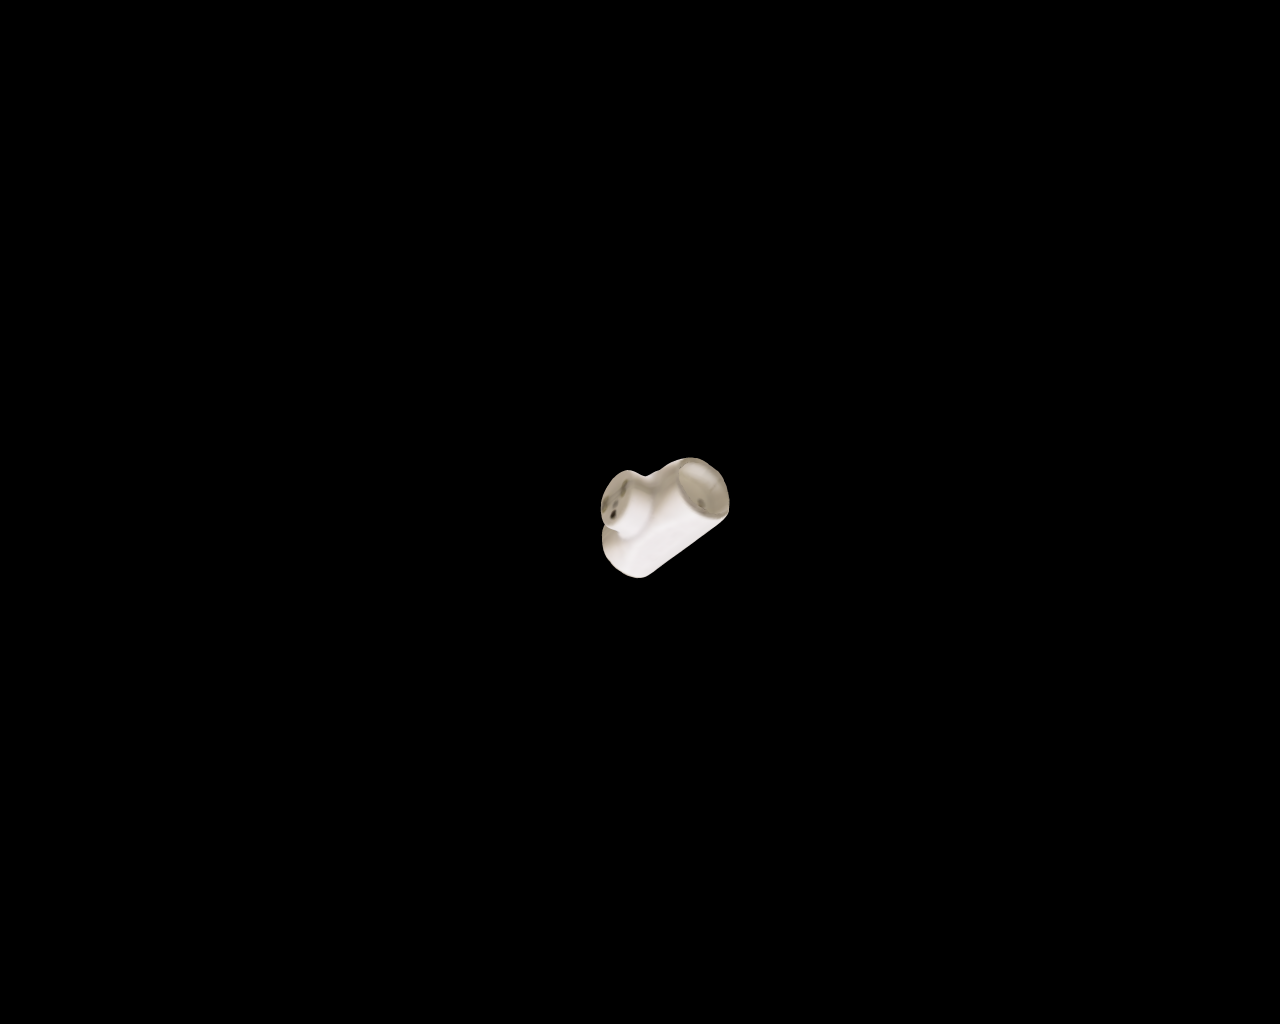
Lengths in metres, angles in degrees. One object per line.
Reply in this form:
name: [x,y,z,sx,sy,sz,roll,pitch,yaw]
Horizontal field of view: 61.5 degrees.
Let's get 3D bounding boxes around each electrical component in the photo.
electrical component: [0.001,-0.003,0.650,0.079,0.044,0.077,25,-44,-28]
